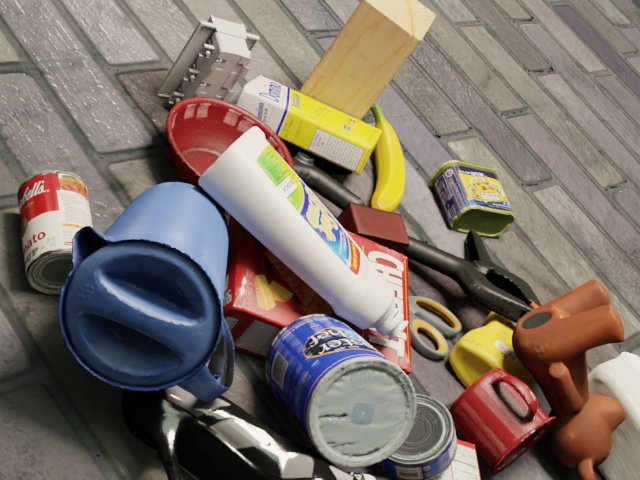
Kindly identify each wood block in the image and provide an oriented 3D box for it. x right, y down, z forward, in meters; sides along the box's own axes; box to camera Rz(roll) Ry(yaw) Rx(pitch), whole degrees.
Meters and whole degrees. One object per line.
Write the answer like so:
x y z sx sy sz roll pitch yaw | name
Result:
0.049 -0.225 1.379 0.090 0.206 0.090 36 38 -4 | wood block

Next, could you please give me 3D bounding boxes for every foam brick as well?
0.059 -0.004 1.283 0.078 0.053 0.051 12 44 -29 | foam brick

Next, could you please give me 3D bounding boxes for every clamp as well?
-0.018 -0.085 1.311 0.171 0.039 0.120 14 27 -22 | clamp
0.186 0.042 1.312 0.164 0.036 0.210 3 28 -34 | clamp

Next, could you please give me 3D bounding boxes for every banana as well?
0.084 -0.090 1.401 0.069 0.037 0.198 38 35 -34 | banana

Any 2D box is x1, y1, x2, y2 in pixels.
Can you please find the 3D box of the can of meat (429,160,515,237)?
0.211 -0.056 1.463 0.101 0.058 0.084 8 48 -33 | can of meat

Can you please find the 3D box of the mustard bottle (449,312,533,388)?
0.234 0.127 1.285 0.096 0.058 0.191 42 36 13 | mustard bottle

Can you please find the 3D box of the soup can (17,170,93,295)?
-0.249 -0.007 1.012 0.068 0.069 0.102 11 45 -32 | soup can

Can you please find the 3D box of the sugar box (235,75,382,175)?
-0.015 -0.147 1.337 0.176 0.048 0.093 27 22 2 | sugar box

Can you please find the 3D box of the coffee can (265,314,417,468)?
0.016 0.137 0.998 0.102 0.103 0.140 21 5 -22 | coffee can

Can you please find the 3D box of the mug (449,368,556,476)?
0.195 0.186 1.145 0.093 0.117 0.081 -29 65 -29 | mug

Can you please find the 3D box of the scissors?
0.080 0.077 1.243 0.201 0.016 0.096 25 38 -18 | scissors

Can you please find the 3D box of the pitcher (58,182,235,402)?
-0.139 0.036 0.968 0.145 0.149 0.243 7 18 -2 | pitcher

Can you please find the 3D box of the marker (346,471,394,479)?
0.023 0.231 1.027 0.121 0.020 0.020 15 42 -28 | marker

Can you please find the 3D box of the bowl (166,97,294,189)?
-0.112 -0.090 1.226 0.162 0.055 0.162 22 40 -20 | bowl

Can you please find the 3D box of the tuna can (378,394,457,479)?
0.094 0.198 1.071 0.086 0.034 0.086 -7 46 7 | tuna can

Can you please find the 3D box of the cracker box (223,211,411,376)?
-0.008 0.057 1.134 0.213 0.072 0.164 22 45 -21 | cracker box

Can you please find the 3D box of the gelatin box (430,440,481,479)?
0.128 0.244 1.093 0.073 0.030 0.089 21 42 -23 | gelatin box

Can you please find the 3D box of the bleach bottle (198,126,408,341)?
-0.007 0.001 1.077 0.251 0.068 0.102 45 22 -5 | bleach bottle
